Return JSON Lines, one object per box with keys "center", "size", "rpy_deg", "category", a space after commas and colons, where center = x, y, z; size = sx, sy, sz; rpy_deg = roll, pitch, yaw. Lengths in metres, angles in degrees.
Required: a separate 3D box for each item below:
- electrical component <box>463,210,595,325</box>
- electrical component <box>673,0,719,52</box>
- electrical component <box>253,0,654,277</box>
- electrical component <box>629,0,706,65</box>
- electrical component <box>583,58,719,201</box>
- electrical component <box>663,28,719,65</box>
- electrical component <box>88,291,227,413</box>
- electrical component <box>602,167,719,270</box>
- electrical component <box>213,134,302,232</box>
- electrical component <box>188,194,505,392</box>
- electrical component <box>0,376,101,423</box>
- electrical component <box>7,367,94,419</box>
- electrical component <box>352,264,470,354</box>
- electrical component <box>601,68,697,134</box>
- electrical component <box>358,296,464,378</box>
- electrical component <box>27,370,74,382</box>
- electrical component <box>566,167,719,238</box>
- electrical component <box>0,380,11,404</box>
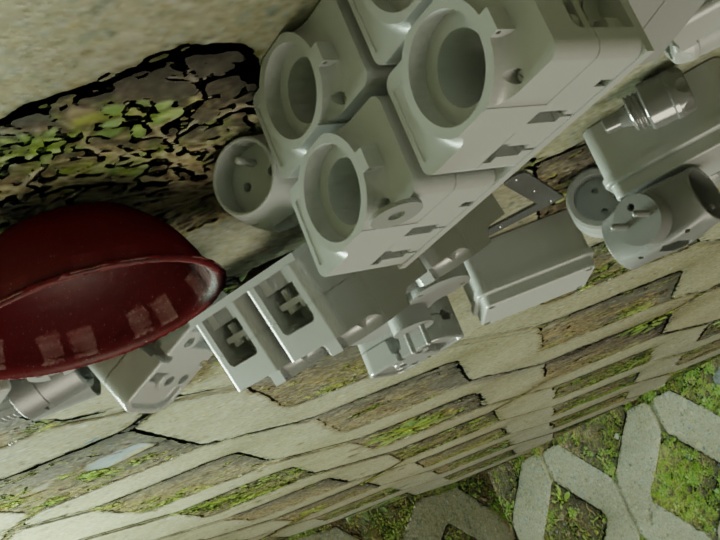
{"center": [0.151, -0.001, 0.983], "size": [0.113, 0.057, 0.078], "rpy_deg": [-21, 164, -4], "category": "electrical component"}
{"center": [0.190, -0.153, 0.584], "size": [0.064, 0.042, 0.081], "rpy_deg": [-27, 163, 26], "category": "electrical component"}
{"center": [0.024, -0.084, 0.474], "size": [0.060, 0.105, 0.186], "rpy_deg": [-10, 159, -35], "category": "electrical component"}
{"center": [0.118, -0.136, 0.510], "size": [0.061, 0.061, 0.096], "rpy_deg": [-17, 163, -18], "category": "electrical component"}
{"center": [0.232, -0.096, 0.788], "size": [0.113, 0.057, 0.078], "rpy_deg": [-29, 162, 23], "category": "electrical component"}
{"center": [0.208, -0.148, 0.634], "size": [0.061, 0.035, 0.035], "rpy_deg": [-25, 163, 4], "category": "electrical component"}
{"center": [-0.134, 0.041, 0.716], "size": [0.095, 0.059, 0.054], "rpy_deg": [-49, 159, 8], "category": "electrical component"}
{"center": [0.206, -0.035, 0.760], "size": [0.079, 0.043, 0.077], "rpy_deg": [-4, 156, -47], "category": "electrical component"}
{"center": [-0.029, -0.057, 0.601], "size": [0.079, 0.043, 0.077], "rpy_deg": [-31, 162, 29], "category": "electrical component"}
{"center": [0.000, 0.000, 0.665], "size": [0.105, 0.060, 0.186], "rpy_deg": [-31, -178, 43], "category": "electrical component"}
{"center": [-0.236, 0.086, 0.786], "size": [0.081, 0.043, 0.043], "rpy_deg": [-22, 164, -1], "category": "electrical component"}
{"center": [-0.215, 0.067, 0.736], "size": [0.047, 0.055, 0.055], "rpy_deg": [-26, 164, 0], "category": "electrical component"}
{"center": [0.039, 0.035, 0.923], "size": [0.052, 0.073, 0.138], "rpy_deg": [-3, 155, -48], "category": "electrical component"}
{"center": [0.195, -0.111, 0.734], "size": [0.061, 0.035, 0.035], "rpy_deg": [-25, 164, 17], "category": "electrical component"}
{"center": [0.043, 0.056, 1.021], "size": [0.095, 0.059, 0.054], "rpy_deg": [-34, 160, 34], "category": "electrical component"}
{"center": [-0.203, 0.044, 0.690], "size": [0.040, 0.046, 0.040], "rpy_deg": [-21, 164, -6], "category": "electrical component"}
{"center": [0.239, -0.071, 0.886], "size": [0.138, 0.052, 0.074], "rpy_deg": [-26, 163, 12], "category": "electrical component"}
{"center": [-0.275, 0.074, 0.690], "size": [0.077, 0.047, 0.066], "rpy_deg": [-9, 159, -37], "category": "electrical component"}
